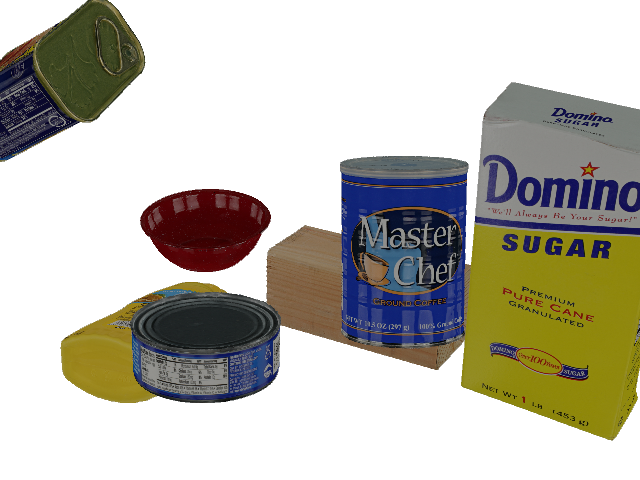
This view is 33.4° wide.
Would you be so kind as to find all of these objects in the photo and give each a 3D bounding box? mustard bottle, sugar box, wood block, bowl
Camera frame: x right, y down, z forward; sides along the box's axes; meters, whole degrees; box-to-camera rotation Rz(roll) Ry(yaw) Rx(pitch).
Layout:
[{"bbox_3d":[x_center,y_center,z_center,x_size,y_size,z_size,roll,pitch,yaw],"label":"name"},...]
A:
[{"bbox_3d":[-0.131,0.078,0.922,0.096,0.058,0.191,6,17,23],"label":"mustard bottle"},{"bbox_3d":[0.126,0.014,0.553,0.093,0.176,0.048,17,40,26],"label":"sugar box"},{"bbox_3d":[0.051,0.059,1.161,0.206,0.091,0.090,14,27,26],"label":"wood block"},{"bbox_3d":[-0.143,-0.006,1.333,0.162,0.055,0.162,1,29,-1],"label":"bowl"}]

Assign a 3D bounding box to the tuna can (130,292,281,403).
[{"bbox_3d":[-0.065,0.060,0.613,0.086,0.034,0.086,1,18,0],"label":"tuna can"}]

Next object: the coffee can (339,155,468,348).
[{"bbox_3d":[0.067,0.006,0.864,0.103,0.140,0.103,0,10,0],"label":"coffee can"}]

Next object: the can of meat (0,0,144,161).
[{"bbox_3d":[-0.174,-0.102,0.686,0.084,0.057,0.102,-21,25,31],"label":"can of meat"}]
